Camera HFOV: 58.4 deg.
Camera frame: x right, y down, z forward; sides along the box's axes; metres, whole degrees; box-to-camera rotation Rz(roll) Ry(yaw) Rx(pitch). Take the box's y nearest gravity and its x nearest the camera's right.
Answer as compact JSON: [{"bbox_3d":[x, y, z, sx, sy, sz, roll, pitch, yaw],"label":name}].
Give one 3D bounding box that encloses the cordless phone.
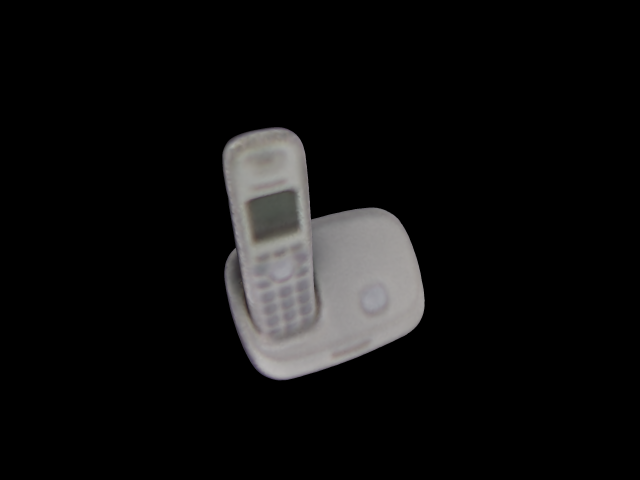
[{"bbox_3d":[0.004,0.001,0.400,0.148,0.185,0.094,-19,46,-19],"label":"cordless phone"}]
